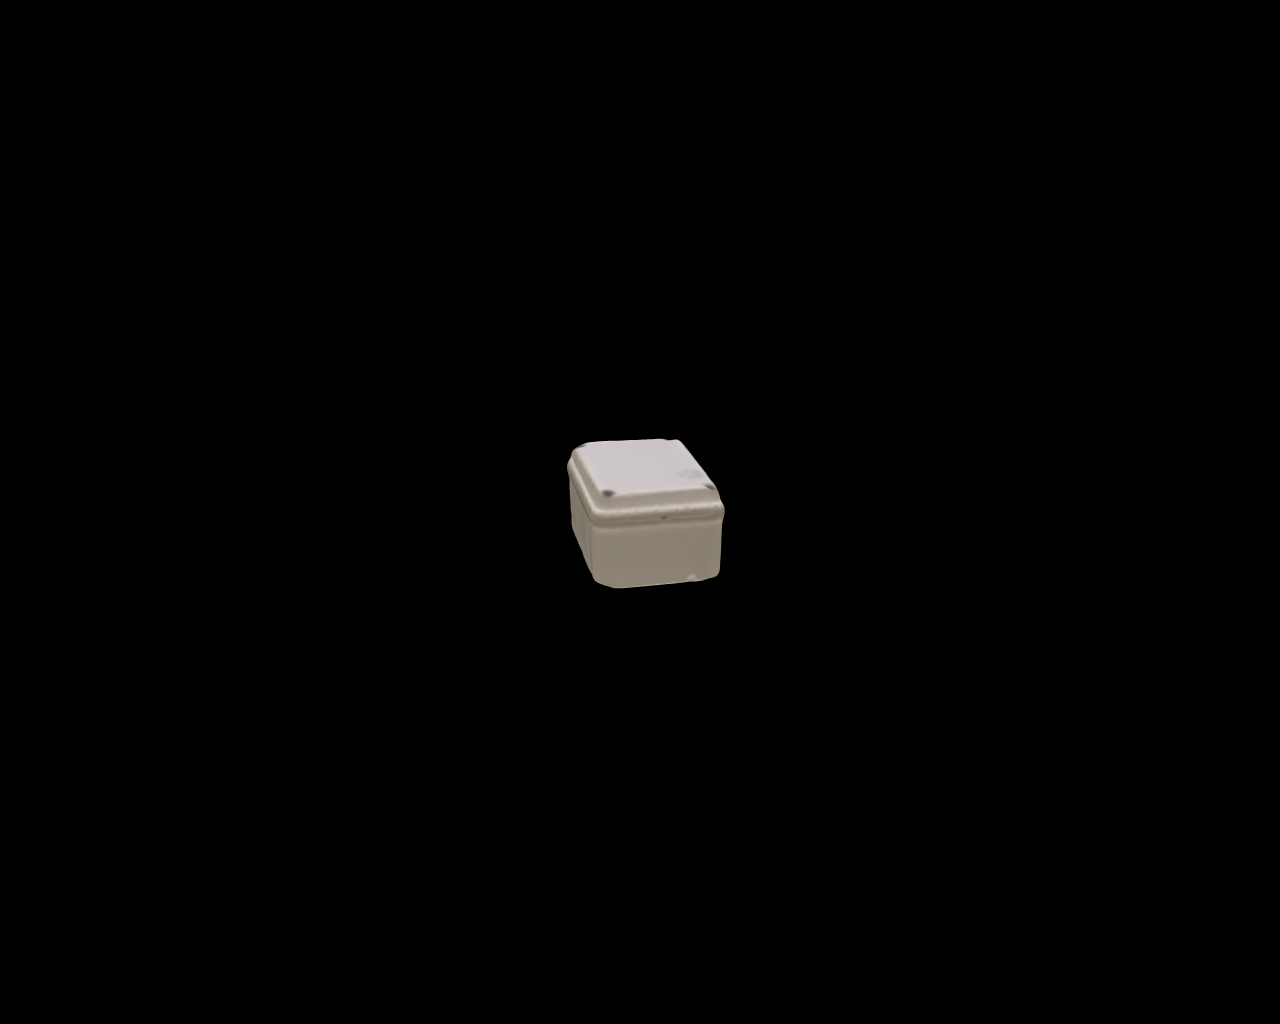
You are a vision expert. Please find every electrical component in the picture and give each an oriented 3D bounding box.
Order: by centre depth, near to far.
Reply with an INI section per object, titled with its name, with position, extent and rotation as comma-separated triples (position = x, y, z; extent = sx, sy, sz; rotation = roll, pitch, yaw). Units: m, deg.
[electrical component]
position = 0.001, -0.003, 0.650
extent = 0.078, 0.057, 0.113
rotation = -4, 21, -11
